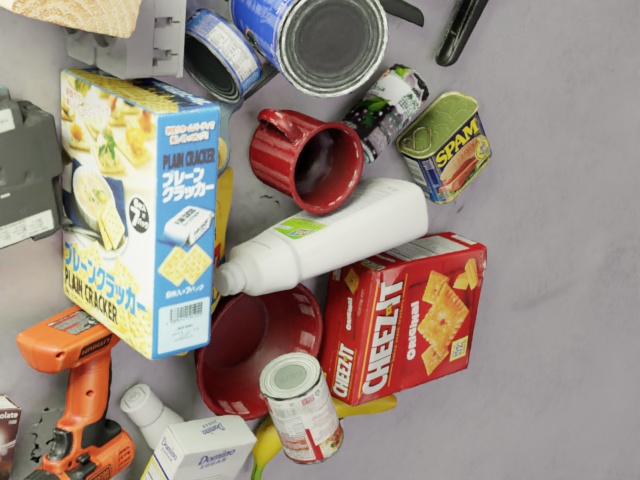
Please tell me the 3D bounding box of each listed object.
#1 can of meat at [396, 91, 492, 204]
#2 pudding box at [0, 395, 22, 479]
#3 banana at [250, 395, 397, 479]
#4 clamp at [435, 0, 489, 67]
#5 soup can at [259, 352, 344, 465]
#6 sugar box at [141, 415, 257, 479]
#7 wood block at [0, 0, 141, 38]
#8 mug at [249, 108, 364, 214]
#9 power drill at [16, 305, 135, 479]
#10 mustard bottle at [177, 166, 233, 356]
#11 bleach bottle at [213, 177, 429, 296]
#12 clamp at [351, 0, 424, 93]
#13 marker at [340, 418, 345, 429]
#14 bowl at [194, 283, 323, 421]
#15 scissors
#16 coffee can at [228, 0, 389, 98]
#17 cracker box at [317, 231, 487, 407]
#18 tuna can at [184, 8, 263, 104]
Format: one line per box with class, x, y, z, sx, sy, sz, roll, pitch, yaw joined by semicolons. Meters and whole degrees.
can of meat;0.144;-0.103;1.216;0.102;0.058;0.084;-45;135;-16
pudding box;-0.329;0.187;0.945;0.113;0.039;0.090;2;107;-43
banana;-0.002;0.205;1.229;0.197;0.037;0.069;-25;127;-16
clamp;0.184;-0.296;1.174;0.209;0.036;0.164;-31;127;-27
soup can;-0.019;0.176;1.114;0.068;0.069;0.102;-36;130;-24
sugar box;-0.142;0.258;1.103;0.093;0.048;0.176;-1;128;-42
wood block;-0.209;-0.212;0.747;0.090;0.206;0.091;5;106;-43
mug;-0.023;-0.089;1.056;0.093;0.082;0.117;-53;134;-9
power drill;-0.236;0.165;0.972;0.184;0.057;0.188;-33;134;-59
mustard bottle;-0.131;0.023;1.029;0.096;0.058;0.192;-22;125;-51
bleach bottle;-0.007;0.001;1.086;0.250;0.103;0.068;-22;109;-37
clamp;0.039;-0.244;1.068;0.120;0.039;0.171;-41;131;-19
marker;0.019;0.171;1.258;0.020;0.020;0.121;-20;122;-34
bowl;-0.075;0.107;1.120;0.161;0.055;0.162;-19;121;-34
scissors;-0.078;-0.114;1.004;0.201;0.096;0.016;-26;162;-28
coffee can;-0.014;-0.198;0.956;0.102;0.140;0.103;-10;119;-19
cracker box;0.098;0.088;1.237;0.213;0.072;0.164;-10;114;-45
tuna can;-0.093;-0.165;0.957;0.033;0.086;0.086;-47;133;-17
